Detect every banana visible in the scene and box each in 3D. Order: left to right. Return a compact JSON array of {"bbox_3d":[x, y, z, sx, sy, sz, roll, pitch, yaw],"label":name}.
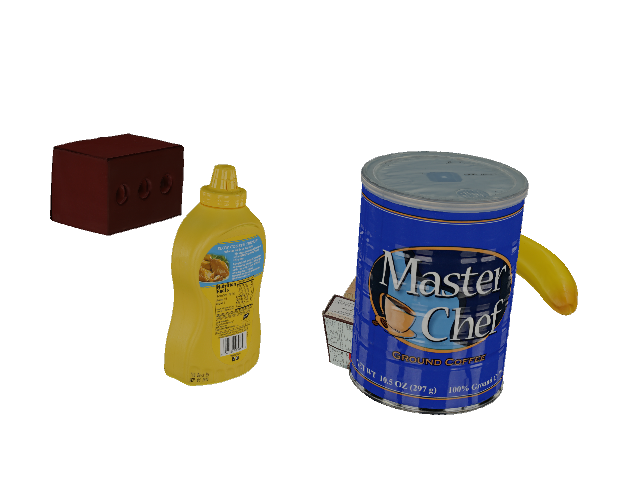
[{"bbox_3d":[0.187,0.022,1.041,0.069,0.037,0.198,-38,36,-22],"label":"banana"}]

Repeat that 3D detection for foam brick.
[{"bbox_3d":[-0.138,-0.040,0.727,0.051,0.053,0.078,15,20,30],"label":"foam brick"}]

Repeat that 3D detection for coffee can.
[{"bbox_3d":[0.073,0.024,0.679,0.103,0.140,0.103,2,21,-1],"label":"coffee can"}]

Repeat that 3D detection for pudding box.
[{"bbox_3d":[0.061,0.118,1.236,0.114,0.090,0.039,15,47,22],"label":"pudding box"}]

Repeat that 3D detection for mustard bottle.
[{"bbox_3d":[-0.091,0.028,0.949,0.058,0.192,0.096,19,20,39],"label":"mustard bottle"}]

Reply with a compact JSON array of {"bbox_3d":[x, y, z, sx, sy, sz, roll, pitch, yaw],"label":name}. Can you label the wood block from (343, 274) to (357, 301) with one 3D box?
[{"bbox_3d":[0.101,0.083,1.554,0.091,0.090,0.205,6,21,14],"label":"wood block"}]
